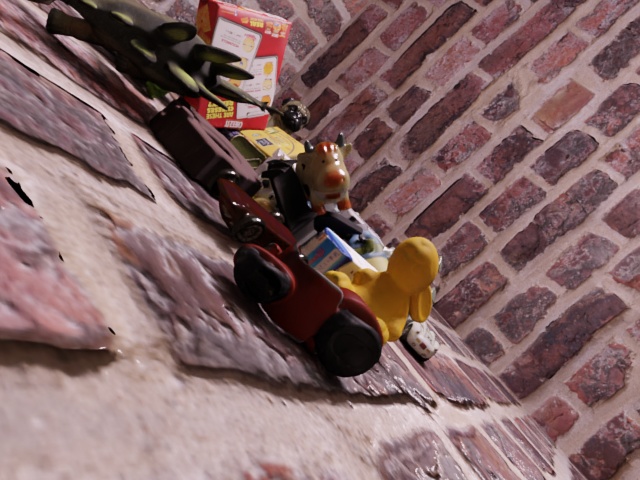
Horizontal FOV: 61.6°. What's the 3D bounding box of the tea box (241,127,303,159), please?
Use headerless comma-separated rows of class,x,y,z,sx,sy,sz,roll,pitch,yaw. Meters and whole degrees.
tea box,-0.099,-0.183,1.161,0.098,0.068,0.170,-14,36,-29

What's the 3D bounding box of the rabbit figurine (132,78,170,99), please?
rabbit figurine,-0.304,-0.320,0.926,0.159,0.121,0.170,36,-8,-22

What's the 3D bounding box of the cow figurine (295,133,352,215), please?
cow figurine,0.006,-0.108,0.862,0.195,0.085,0.127,-124,-159,-71

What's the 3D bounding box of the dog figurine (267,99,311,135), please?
dog figurine,-0.137,-0.290,1.294,0.172,0.190,0.121,44,7,-6

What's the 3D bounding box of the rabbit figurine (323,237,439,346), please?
rabbit figurine,0.101,0.074,0.737,0.122,0.173,0.162,47,10,35

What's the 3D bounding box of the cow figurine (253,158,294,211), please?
cow figurine,-0.074,-0.081,0.873,0.068,0.098,0.167,51,4,-25

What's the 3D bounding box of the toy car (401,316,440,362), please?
toy car,0.210,0.201,1.138,0.073,0.056,0.201,47,7,3

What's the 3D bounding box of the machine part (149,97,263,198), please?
machine part,-0.159,-0.124,0.776,0.179,0.056,0.179,46,6,-7

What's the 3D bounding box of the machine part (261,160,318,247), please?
machine part,-0.045,-0.049,0.799,0.039,0.084,0.138,7,-61,46

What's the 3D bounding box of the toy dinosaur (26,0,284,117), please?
toy dinosaur,-0.206,-0.256,0.770,0.199,0.105,0.471,30,12,19

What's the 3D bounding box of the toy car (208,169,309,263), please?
toy car,-0.077,-0.016,0.664,0.089,0.053,0.202,62,9,25

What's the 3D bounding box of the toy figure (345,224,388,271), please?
toy figure,0.095,0.053,0.998,0.082,0.089,0.180,34,38,-55

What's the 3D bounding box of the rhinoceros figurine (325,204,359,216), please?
rhinoceros figurine,0.005,-0.074,1.175,0.112,0.073,0.190,-12,49,-43

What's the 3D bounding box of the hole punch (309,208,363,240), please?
hole punch,-0.002,-0.003,0.963,0.116,0.092,0.142,15,-4,39

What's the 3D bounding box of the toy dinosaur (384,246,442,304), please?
toy dinosaur,0.154,0.090,1.191,0.192,0.131,0.404,7,4,24

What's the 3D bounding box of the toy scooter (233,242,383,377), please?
toy scooter,-0.014,0.057,0.558,0.183,0.075,0.135,40,7,-18
